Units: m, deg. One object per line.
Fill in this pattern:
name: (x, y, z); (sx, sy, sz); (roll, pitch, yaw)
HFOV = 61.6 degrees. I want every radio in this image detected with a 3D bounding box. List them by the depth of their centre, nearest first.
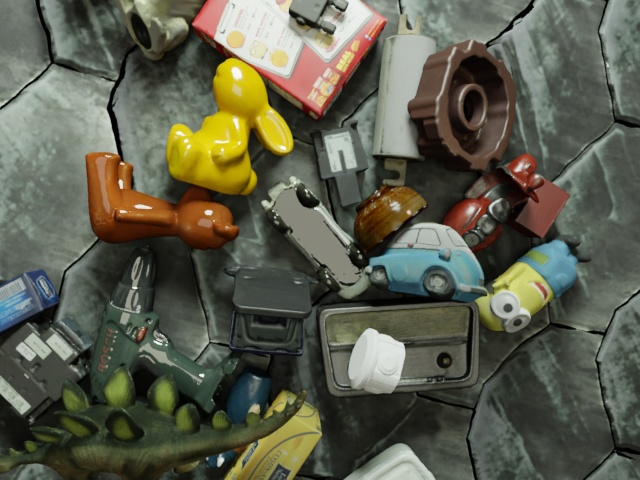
radio: (0.112, 0.153, 0.786); (0.230, 0.073, 0.131); (-4, 93, -1)

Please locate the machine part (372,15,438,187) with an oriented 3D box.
machine part: (0.121, -0.198, 0.766); (0.079, 0.079, 0.243); (5, 92, -3)

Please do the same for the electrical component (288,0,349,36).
electrical component: (-0.012, -0.314, 0.709); (0.094, 0.021, 0.063); (28, 89, -4)

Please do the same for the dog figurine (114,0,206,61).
dog figurine: (-0.177, -0.352, 0.746); (0.190, 0.172, 0.121); (-35, 77, -31)

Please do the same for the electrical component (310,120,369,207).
electrical component: (0.033, -0.109, 0.781); (0.075, 0.048, 0.119); (-16, 94, -2)

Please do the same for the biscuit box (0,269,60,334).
biscuit box: (-0.478, 0.114, 0.760); (0.203, 0.063, 0.059); (-28, 93, -2)

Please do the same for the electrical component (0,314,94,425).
electrical component: (-0.397, 0.177, 0.770); (0.134, 0.058, 0.115); (-41, 96, 0)

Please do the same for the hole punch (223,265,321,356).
hole punch: (-0.071, 0.099, 0.761); (0.142, 0.116, 0.092); (4, 120, -5)

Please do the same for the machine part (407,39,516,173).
machine part: (0.200, -0.181, 0.744); (0.179, 0.056, 0.179); (-5, 98, -36)

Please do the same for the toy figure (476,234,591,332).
toy figure: (0.308, 0.065, 0.790); (0.180, 0.089, 0.082); (-39, 81, -9)

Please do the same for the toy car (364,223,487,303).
toy car: (0.147, 0.028, 0.727); (0.162, 0.109, 0.103); (7, 83, 35)

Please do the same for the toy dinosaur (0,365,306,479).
toy dinosaur: (-0.237, 0.266, 0.707); (0.472, 0.105, 0.198); (-9, 122, 6)

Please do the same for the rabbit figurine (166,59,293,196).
rabbit figurine: (-0.116, -0.151, 0.729); (0.162, 0.122, 0.173); (16, 100, -14)

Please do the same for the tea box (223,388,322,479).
tea box: (-0.072, 0.313, 0.774); (0.068, 0.098, 0.169); (35, 89, -5)

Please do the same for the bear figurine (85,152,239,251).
bear figurine: (-0.209, -0.050, 0.738); (0.196, 0.120, 0.131); (-2, 89, -5)

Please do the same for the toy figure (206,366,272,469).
toy figure: (-0.119, 0.263, 0.785); (0.058, 0.064, 0.154); (24, 92, -6)

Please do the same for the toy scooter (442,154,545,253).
toy scooter: (0.248, -0.049, 0.752); (0.075, 0.135, 0.184); (41, 92, -6)

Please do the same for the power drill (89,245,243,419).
power drill: (-0.216, 0.148, 0.767); (0.207, 0.086, 0.232); (25, 93, -8)

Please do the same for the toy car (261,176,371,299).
toy car: (-0.002, -0.002, 0.782); (0.073, 0.056, 0.201); (-41, 93, 6)
